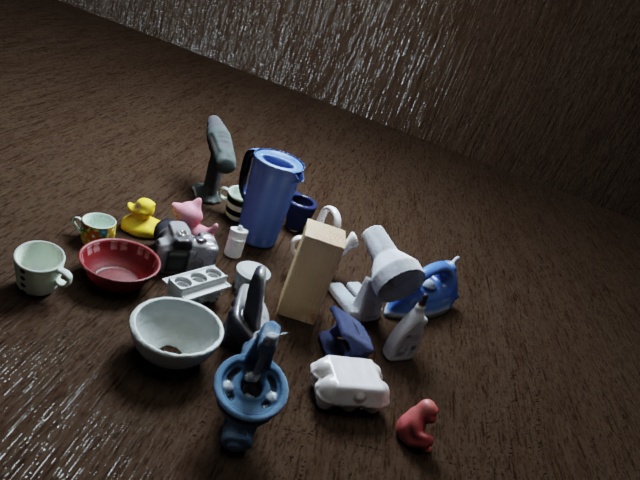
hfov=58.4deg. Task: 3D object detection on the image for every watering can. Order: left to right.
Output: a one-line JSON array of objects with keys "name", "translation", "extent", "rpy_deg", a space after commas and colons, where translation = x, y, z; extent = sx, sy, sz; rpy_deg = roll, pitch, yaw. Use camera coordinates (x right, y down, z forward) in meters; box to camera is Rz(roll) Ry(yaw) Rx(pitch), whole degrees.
[{"name": "watering can", "translation": [0.012, 0.004, 1.433], "extent": [0.100, 0.194, 0.173], "rpy_deg": [38, 31, 31]}]

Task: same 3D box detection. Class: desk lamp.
[{"name": "desk lamp", "translation": [0.129, 0.088, 1.334], "extent": [0.118, 0.213, 0.202], "rpy_deg": [1, 32, -35]}]

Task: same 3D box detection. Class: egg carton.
[{"name": "egg carton", "translation": [0.056, 0.275, 1.084], "extent": [0.151, 0.069, 0.107], "rpy_deg": [10, 28, -21]}]

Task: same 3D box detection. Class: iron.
[{"name": "iron", "translation": [0.269, 0.116, 1.465], "extent": [0.259, 0.141, 0.118], "rpy_deg": [-10, 39, -47]}]

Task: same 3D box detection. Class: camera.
[{"name": "camera", "translation": [-0.316, 0.002, 1.305], "extent": [0.144, 0.101, 0.136], "rpy_deg": [3, 31, -32]}]

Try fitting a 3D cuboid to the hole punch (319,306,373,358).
[{"name": "hole punch", "translation": [0.061, 0.199, 1.210], "extent": [0.101, 0.091, 0.108], "rpy_deg": [9, 28, -23]}]

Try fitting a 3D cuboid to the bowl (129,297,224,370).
[{"name": "bowl", "translation": [-0.262, 0.179, 1.030], "extent": [0.167, 0.075, 0.167], "rpy_deg": [17, 26, -8]}]

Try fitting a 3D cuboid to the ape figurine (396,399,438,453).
[{"name": "ape figurine", "translation": [0.185, 0.331, 1.044], "extent": [0.076, 0.092, 0.078], "rpy_deg": [23, 26, 6]}]

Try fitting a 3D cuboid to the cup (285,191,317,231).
[{"name": "cup", "translation": [-0.068, -0.082, 1.654], "extent": [0.092, 0.095, 0.117], "rpy_deg": [9, 28, -23]}]

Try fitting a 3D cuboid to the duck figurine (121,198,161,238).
[{"name": "duck figurine", "translation": [-0.414, -0.057, 1.363], "extent": [0.105, 0.086, 0.077], "rpy_deg": [15, 26, -12]}]

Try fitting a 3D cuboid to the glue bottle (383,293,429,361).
[{"name": "glue bottle", "translation": [0.198, 0.186, 1.240], "extent": [0.078, 0.173, 0.037], "rpy_deg": [3, 31, -31]}]

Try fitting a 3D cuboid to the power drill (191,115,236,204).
[{"name": "power drill", "translation": [-0.301, -0.221, 1.622], "extent": [0.076, 0.208, 0.229], "rpy_deg": [5, 30, -29]}]

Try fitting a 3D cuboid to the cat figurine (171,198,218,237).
[{"name": "cat figurine", "translation": [-0.299, -0.042, 1.380], "extent": [0.127, 0.118, 0.067], "rpy_deg": [28, 27, 16]}]

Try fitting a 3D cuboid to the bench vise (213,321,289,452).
[{"name": "bench vise", "translation": [-0.114, 0.200, 0.933], "extent": [0.122, 0.220, 0.207], "rpy_deg": [8, 28, -24]}]

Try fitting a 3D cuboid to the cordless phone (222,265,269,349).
[{"name": "cordless phone", "translation": [-0.125, 0.116, 1.125], "extent": [0.094, 0.185, 0.147], "rpy_deg": [15, 26, -11]}]
